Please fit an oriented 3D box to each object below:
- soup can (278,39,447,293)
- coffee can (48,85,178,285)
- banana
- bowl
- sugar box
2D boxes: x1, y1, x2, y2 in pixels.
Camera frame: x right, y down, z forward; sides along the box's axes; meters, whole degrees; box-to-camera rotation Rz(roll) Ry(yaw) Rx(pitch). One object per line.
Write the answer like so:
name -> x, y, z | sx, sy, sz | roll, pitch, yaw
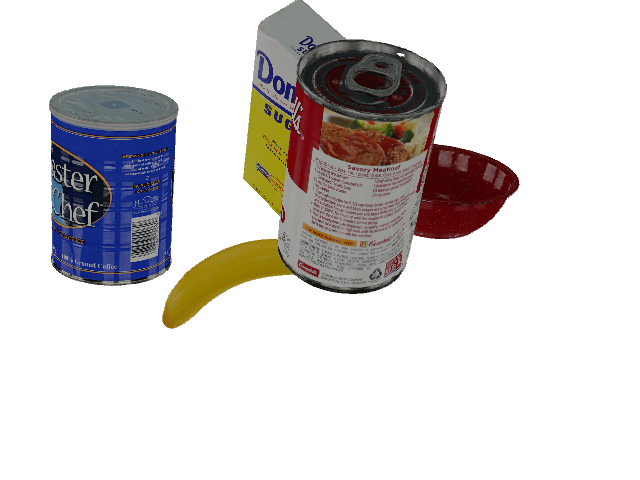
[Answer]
soup can -> 0.017, -0.034, 0.505 | 0.068, 0.102, 0.068 | 5, 38, -4
coffee can -> -0.172, -0.047, 0.887 | 0.103, 0.140, 0.103 | 5, 23, -2
banana -> -0.081, 0.038, 1.046 | 0.198, 0.069, 0.037 | -15, 21, 20
bowl -> 0.113, -0.045, 1.057 | 0.162, 0.055, 0.162 | 4, 24, -2
sugar box -> -0.009, -0.076, 0.764 | 0.048, 0.093, 0.176 | -36, -23, -24
